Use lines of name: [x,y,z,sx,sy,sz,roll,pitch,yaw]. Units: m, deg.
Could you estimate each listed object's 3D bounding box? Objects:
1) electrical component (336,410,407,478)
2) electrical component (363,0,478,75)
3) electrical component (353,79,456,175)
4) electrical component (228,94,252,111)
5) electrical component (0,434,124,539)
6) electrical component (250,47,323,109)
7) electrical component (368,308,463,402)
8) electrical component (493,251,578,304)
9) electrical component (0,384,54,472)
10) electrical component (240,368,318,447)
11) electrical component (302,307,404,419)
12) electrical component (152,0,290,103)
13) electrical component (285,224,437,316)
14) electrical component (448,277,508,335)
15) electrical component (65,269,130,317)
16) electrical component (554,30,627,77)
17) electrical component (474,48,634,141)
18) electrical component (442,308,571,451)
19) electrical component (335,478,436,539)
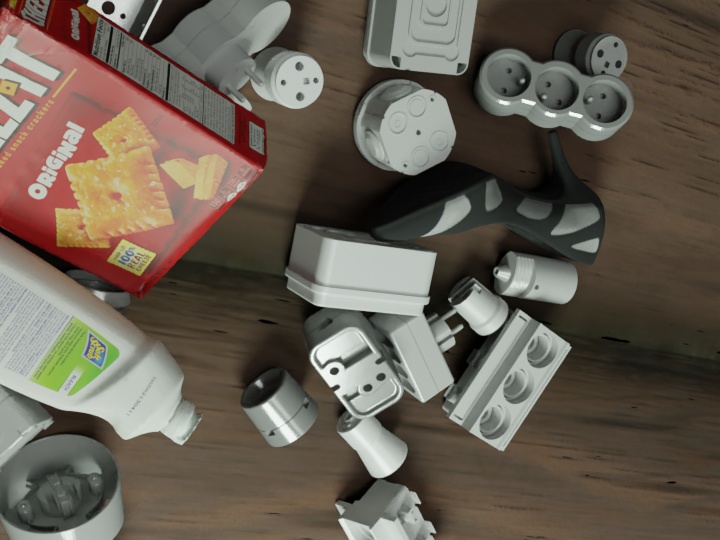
electrical component: [0.009,0.158,1.009,0.044,0.044,0.065,-44,115,-8]
electrical component: [0.051,-0.223,0.901,0.078,0.057,0.113,0,105,-26]
electrical component: [0.039,-0.123,0.930,0.080,0.051,0.080,-8,109,-24]
electrical component: [-0.114,-0.123,0.862,0.046,0.040,0.040,-51,120,-10]
electrical component: [-0.240,0.185,0.864,0.099,0.099,0.064,-17,119,-21]
electrical component: [-0.059,-0.155,0.869,0.045,0.055,0.045,-8,109,-24]
electrical component: [0.063,0.064,1.002,0.076,0.047,0.083,-33,117,-15]
electrical component: [0.164,0.007,1.036,0.081,0.043,0.043,9,102,-28]
electrical component: [-0.284,0.118,0.829,0.062,0.096,0.061,-44,92,-8]
electrical component: [-0.072,0.120,0.949,0.055,0.055,0.047,-41,115,-10]
electrical component: [-0.008,0.077,0.956,0.054,0.059,0.095,-32,120,6]
electrical component: [-0.106,-0.160,0.827,0.138,0.052,0.073,-42,77,-9]
electrical component: [0.000,0.000,0.933,0.113,0.078,0.057,7,100,-28]
electrical component: [0.112,0.033,1.022,0.046,0.040,0.040,40,86,-25]
electrical component: [-0.215,0.035,0.850,0.078,0.058,0.057,12,103,-29]
electrical component: [0.212,-0.197,0.990,0.045,0.055,0.045,-8,109,-25]
electrical component: [0.171,-0.154,0.973,0.138,0.073,0.052,15,82,0]
electrical component: [0.138,0.103,1.042,0.079,0.063,0.121,34,89,-31]
electrical component: [0.037,0.266,1.041,0.063,0.079,0.121,-45,122,-33]
